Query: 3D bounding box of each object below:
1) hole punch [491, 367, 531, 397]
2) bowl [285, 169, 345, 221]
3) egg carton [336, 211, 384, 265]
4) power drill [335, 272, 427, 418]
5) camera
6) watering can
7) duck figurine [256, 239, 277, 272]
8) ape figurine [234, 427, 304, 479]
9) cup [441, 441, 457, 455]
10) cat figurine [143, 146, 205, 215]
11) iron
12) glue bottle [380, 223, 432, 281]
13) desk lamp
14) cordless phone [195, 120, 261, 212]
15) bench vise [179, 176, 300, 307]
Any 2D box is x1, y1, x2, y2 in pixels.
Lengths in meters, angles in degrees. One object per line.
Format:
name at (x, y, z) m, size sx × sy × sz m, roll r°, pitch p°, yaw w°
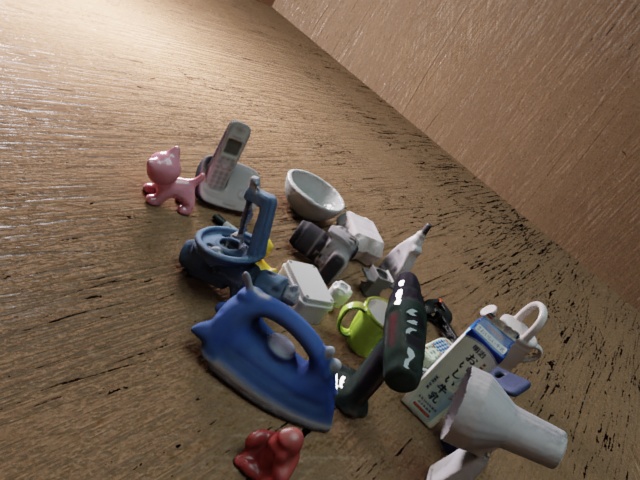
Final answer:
hole punch at (0.371, 0.304, 1.202) m, size 0.109 × 0.091 × 0.101 m, roll -2°, pitch 44°, yaw -53°
bowl at (-0.025, -0.099, 1.423) m, size 0.168 × 0.074 × 0.167 m, roll 28°, pitch 26°, yaw -15°
egg carton at (0.095, -0.007, 1.421) m, size 0.107 × 0.069 × 0.150 m, roll 20°, pitch 29°, yaw -29°
power drill at (0.101, 0.181, 0.940) m, size 0.076 × 0.208 × 0.229 m, roll 29°, pitch 26°, yaw -14°
camera at (0.012, 0.005, 1.260) m, size 0.137 × 0.100 × 0.143 m, roll 35°, pitch 25°, yaw -2°
watering can at (0.444, 0.217, 1.323) m, size 0.173 × 0.194 × 0.100 m, roll 22°, pitch 28°, yaw -26°
duck figurine at (-0.118, 0.031, 1.070) m, size 0.104 × 0.086 × 0.077 m, roll 36°, pitch 25°, yaw 0°
ape figurine at (-0.054, 0.270, 0.729) m, size 0.076 × 0.092 × 0.077 m, roll 17°, pitch 31°, yaw -34°
cup at (0.268, 0.344, 0.999) m, size 0.118 × 0.095 × 0.091 m, roll 29°, pitch 26°, yaw -15°
cat figurine at (-0.281, -0.121, 1.092) m, size 0.128 × 0.117 × 0.067 m, roll 16°, pitch 32°, yaw -36°
iron at (-0.053, 0.165, 0.853) m, size 0.258 × 0.141 × 0.119 m, roll 36°, pitch 25°, yaw 1°
glue bottle at (0.216, 0.027, 1.390) m, size 0.037 × 0.173 × 0.078 m, roll 19°, pitch 30°, yaw -32°
desk lamp at (0.253, 0.324, 0.875) m, size 0.203 × 0.213 × 0.118 m, roll 38°, pitch 25°, yaw 5°
cordless phone at (-0.172, -0.154, 1.207) m, size 0.148 × 0.185 × 0.094 m, roll 13°, pitch 33°, yaw -40°
bench vise at (-0.108, 0.013, 0.957) m, size 0.208 × 0.219 × 0.121 m, roll 30°, pitch 26°, yaw -12°
